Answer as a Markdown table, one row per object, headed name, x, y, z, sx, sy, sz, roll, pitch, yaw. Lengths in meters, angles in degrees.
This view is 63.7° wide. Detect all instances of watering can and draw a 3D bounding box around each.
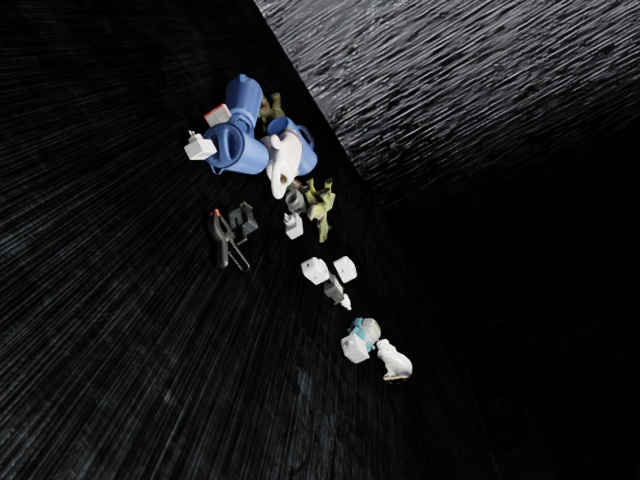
| name | x | y | z | sx | sy | sz | roll | pitch | yaw |
| --- | --- | --- | --- | --- | --- | --- | --- | --- | --- |
| watering can | -0.125 | -0.294 | 1.764 | 0.339 | 0.104 | 0.229 | 95 | 8 | -56 |

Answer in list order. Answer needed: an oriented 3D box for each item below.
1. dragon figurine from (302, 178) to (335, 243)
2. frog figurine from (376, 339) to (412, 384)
| name | x | y | z | sx | sy | sz | roll | pitch | yaw |
| --- | --- | --- | --- | --- | --- | --- | --- | --- | --- |
| dragon figurine | 0.006 | -0.102 | 2.031 | 0.420 | 0.122 | 0.238 | -72 | 154 | -55 |
| frog figurine | 0.282 | 0.454 | 1.962 | 0.136 | 0.121 | 0.163 | 20 | 52 | -39 |
